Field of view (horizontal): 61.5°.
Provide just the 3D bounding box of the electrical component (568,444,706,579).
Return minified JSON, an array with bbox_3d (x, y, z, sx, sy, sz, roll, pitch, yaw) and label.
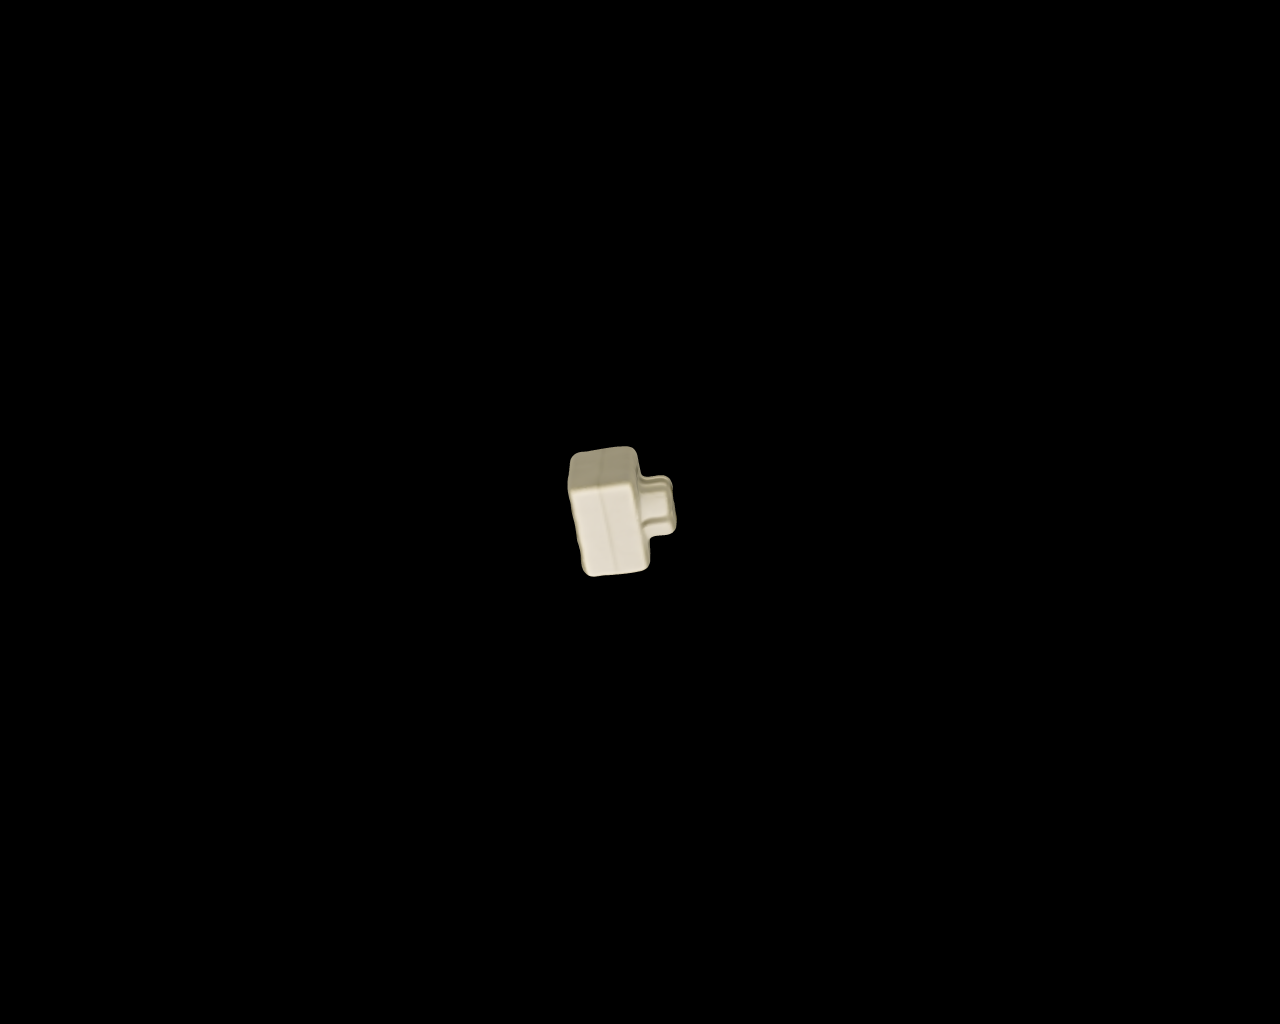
[{"bbox_3d":[0.001,-0.003,0.650,0.077,0.065,0.047,-7,32,5],"label":"electrical component"}]
